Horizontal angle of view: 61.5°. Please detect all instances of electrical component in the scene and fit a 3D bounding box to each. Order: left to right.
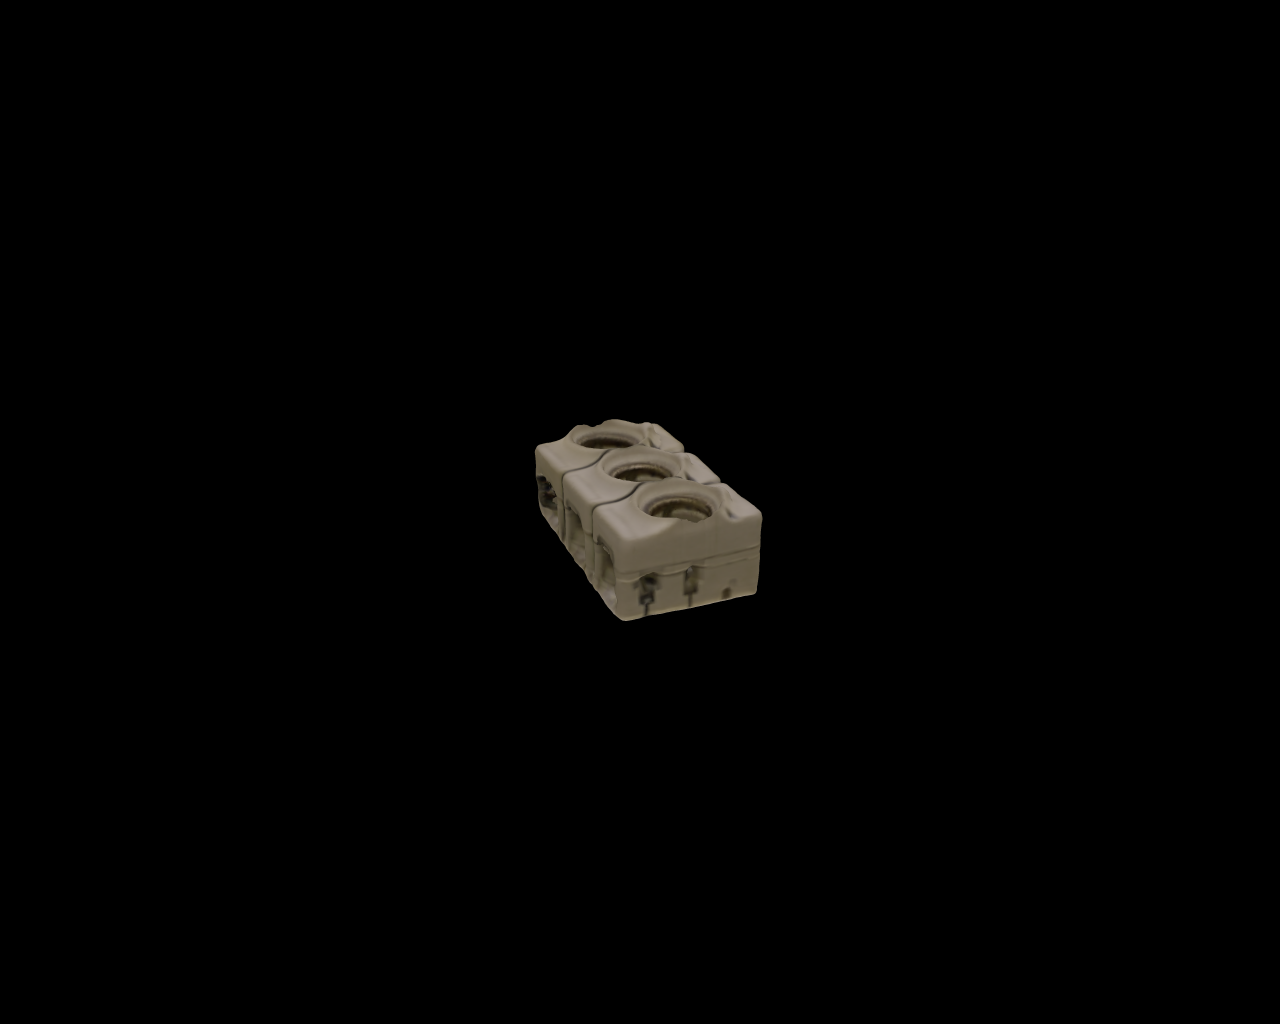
[{"bbox_3d":[0.001,-0.003,0.650,0.090,0.061,0.150,-11,29,-21],"label":"electrical component"}]
